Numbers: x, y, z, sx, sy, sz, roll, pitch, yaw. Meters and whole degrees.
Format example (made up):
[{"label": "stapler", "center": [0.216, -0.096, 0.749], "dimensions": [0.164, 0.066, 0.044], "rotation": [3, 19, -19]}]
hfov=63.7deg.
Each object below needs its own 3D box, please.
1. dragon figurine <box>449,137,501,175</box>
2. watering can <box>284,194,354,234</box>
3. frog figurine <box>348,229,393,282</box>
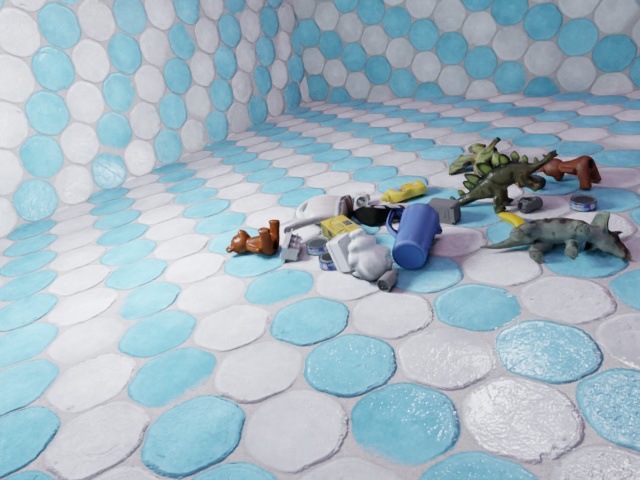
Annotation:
[{"label": "dragon figurine", "center": [0.676, -0.320, 2.247], "dimensions": [0.241, 0.120, 0.419], "rotation": [-12, 31, 42]}, {"label": "watering can", "center": [0.006, -0.101, 1.998], "dimensions": [0.224, 0.102, 0.354], "rotation": [0, 27, 20]}, {"label": "frog figurine", "center": [0.152, 0.043, 1.580], "dimensions": [0.137, 0.156, 0.125], "rotation": [-10, 26, -1]}]
